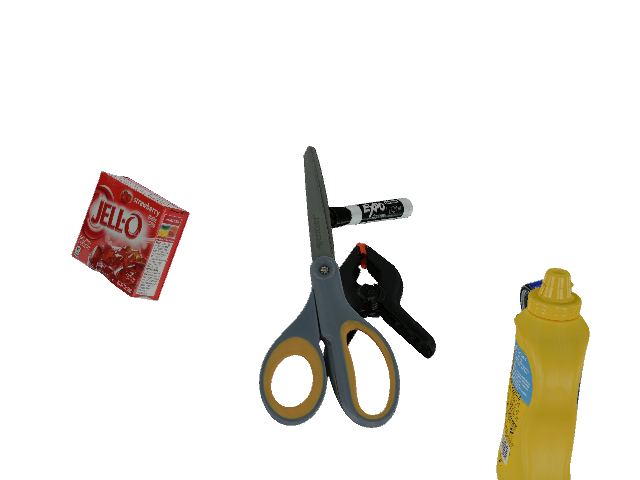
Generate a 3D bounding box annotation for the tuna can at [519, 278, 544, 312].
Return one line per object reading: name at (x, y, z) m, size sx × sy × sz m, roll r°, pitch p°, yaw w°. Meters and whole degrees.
tuna can at (0.256, 0.086, 1.204) m, size 0.033 × 0.086 × 0.086 m, roll -15°, pitch 1°, yaw -5°

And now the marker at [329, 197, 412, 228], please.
marker at (0.041, -0.025, 0.952) m, size 0.020 × 0.020 × 0.120 m, roll 0°, pitch 6°, yaw 39°

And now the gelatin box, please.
gelatin box at (-0.148, -0.005, 0.820) m, size 0.089 × 0.073 × 0.030 m, roll 28°, pitch 10°, yaw 40°

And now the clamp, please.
clamp at (0.067, 0.072, 1.193) m, size 0.120 × 0.171 × 0.039 m, roll 6°, pitch -43°, yaw -2°

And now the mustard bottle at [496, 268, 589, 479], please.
mustard bottle at (0.179, 0.114, 0.856) m, size 0.058 × 0.192 × 0.096 m, roll 3°, pitch 20°, yaw 2°

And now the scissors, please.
scissors at (-0.013, 0.034, 0.693) m, size 0.096 × 0.202 × 0.016 m, roll -21°, pitch -26°, yaw -6°
